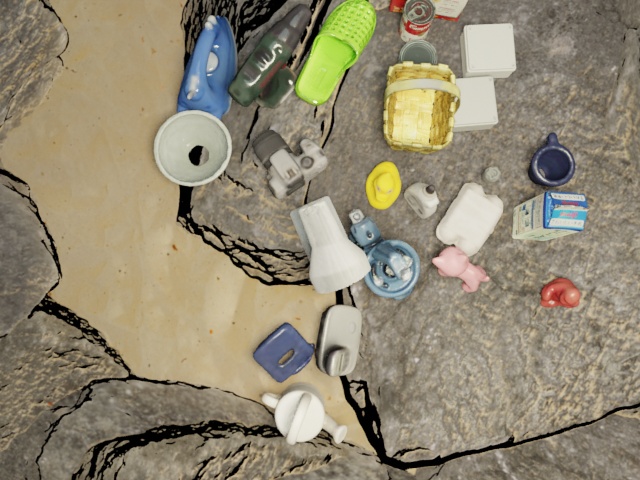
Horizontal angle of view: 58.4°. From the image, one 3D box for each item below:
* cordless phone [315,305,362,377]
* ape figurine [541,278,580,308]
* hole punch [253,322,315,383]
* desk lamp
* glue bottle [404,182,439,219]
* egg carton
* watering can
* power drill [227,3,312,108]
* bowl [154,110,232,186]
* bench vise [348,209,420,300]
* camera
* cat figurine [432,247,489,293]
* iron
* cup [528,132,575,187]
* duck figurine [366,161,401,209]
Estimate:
[{"bbox_3d":[0.039,0.205,1.157,0.094,0.185,0.148,6,84,1],"label":"cordless phone"},{"bbox_3d":[0.519,0.117,1.216,0.078,0.092,0.076,35,85,3],"label":"ape figurine"},{"bbox_3d":[-0.073,0.236,1.200,0.109,0.091,0.101,-43,86,-4],"label":"hole punch"},{"bbox_3d":[0.011,0.004,1.162,0.118,0.213,0.203,-24,85,-2],"label":"desk lamp"},{"bbox_3d":[0.218,-0.091,1.194,0.037,0.173,0.078,-36,85,-3],"label":"glue bottle"},{"bbox_3d":[0.325,-0.044,1.242,0.107,0.069,0.150,32,85,3],"label":"egg carton"},{"bbox_3d":[-0.032,0.348,1.137,0.173,0.194,0.101,1,84,0],"label":"watering can"},{"bbox_3d":[-0.097,-0.365,1.201,0.075,0.208,0.230,39,85,4],"label":"power drill"},{"bbox_3d":[-0.270,-0.193,1.249,0.167,0.074,0.167,0,84,0],"label":"bowl"},{"bbox_3d":[0.118,0.034,1.157,0.207,0.219,0.121,39,85,4],"label":"bench vise"},{"bbox_3d":[-0.072,-0.180,1.237,0.143,0.101,0.137,-36,85,-4],"label":"camera"},{"bbox_3d":[0.298,0.057,1.207,0.128,0.117,0.067,29,85,3],"label":"cat figurine"},{"bbox_3d":[-0.243,-0.391,1.236,0.118,0.141,0.258,10,84,1],"label":"iron"},{"bbox_3d":[0.490,-0.167,1.242,0.091,0.095,0.118,1,84,0],"label":"cup"},{"bbox_3d":[0.140,-0.123,1.240,0.077,0.086,0.105,13,84,1],"label":"duck figurine"}]
